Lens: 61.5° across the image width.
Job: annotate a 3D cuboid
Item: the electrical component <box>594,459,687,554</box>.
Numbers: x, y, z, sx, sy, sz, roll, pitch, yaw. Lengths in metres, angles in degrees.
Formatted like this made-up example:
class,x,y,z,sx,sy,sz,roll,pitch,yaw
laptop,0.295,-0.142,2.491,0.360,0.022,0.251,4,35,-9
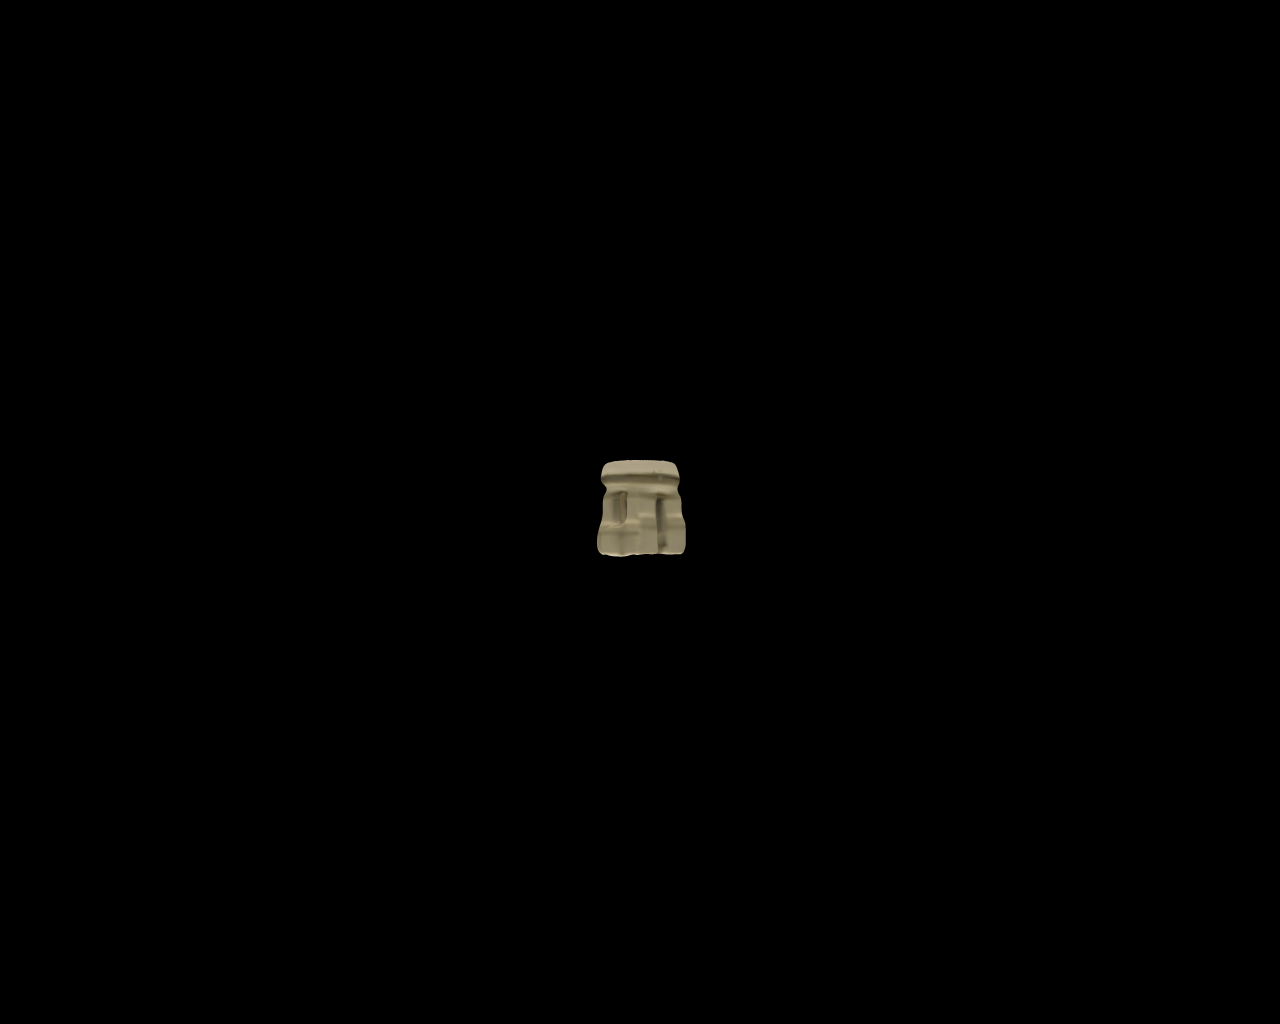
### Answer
class,x,y,z,sx,sy,sz,roll,pitch,yaw
electrical component,0.001,-0.003,0.650,0.048,0.055,0.066,-2,-3,43
